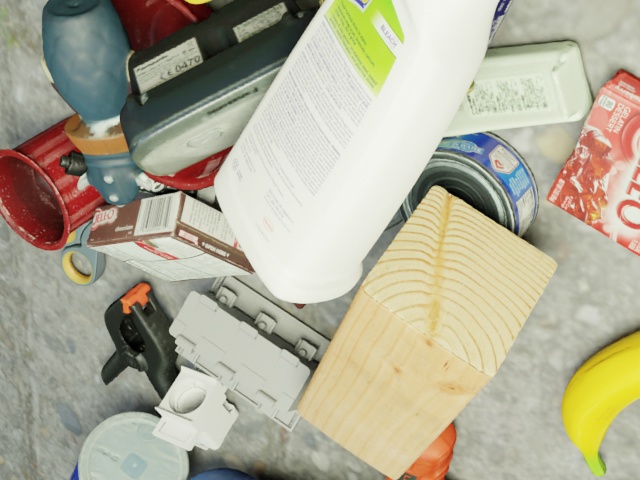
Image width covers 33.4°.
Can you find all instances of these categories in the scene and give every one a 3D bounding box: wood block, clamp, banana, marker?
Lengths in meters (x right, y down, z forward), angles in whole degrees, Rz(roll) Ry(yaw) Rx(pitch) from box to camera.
[{"bbox_3d":[0.060,0.069,0.693,0.090,0.090,0.206,34,150,7],"label":"wood block"},{"bbox_3d":[-0.171,0.103,0.997,0.120,0.039,0.171,15,132,26],"label":"clamp"},{"bbox_3d":[0.207,0.086,0.662,0.069,0.037,0.198,31,140,-7],"label":"banana"},{"bbox_3d":[-0.137,-0.046,0.809,0.121,0.020,0.020,13,147,-26],"label":"marker"}]

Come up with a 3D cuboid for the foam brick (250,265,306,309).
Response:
[{"bbox_3d":[-0.005,0.001,0.764,0.053,0.051,0.078,41,139,8],"label":"foam brick"}]

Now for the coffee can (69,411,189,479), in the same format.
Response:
[{"bbox_3d":[-0.191,0.236,1.047,0.103,0.102,0.140,44,151,5],"label":"coffee can"}]

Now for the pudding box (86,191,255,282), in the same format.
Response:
[{"bbox_3d":[-0.114,0.000,0.835,0.114,0.039,0.089,-5,157,44],"label":"pudding box"}]

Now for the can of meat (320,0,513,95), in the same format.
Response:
[{"bbox_3d":[0.057,-0.141,0.579,0.102,0.057,0.084,50,135,28],"label":"can of meat"}]

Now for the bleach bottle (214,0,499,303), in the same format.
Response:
[{"bbox_3d":[0.034,-0.081,0.530,0.103,0.067,0.251,58,134,24],"label":"bleach bottle"}]

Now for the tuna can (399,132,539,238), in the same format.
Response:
[{"bbox_3d":[0.092,-0.026,0.673,0.086,0.033,0.086,22,133,26],"label":"tuna can"}]

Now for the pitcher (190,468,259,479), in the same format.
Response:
[{"bbox_3d":[-0.038,0.276,0.899,0.243,0.149,0.145,-3,123,54],"label":"pitcher"}]

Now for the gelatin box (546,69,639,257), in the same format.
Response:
[{"bbox_3d":[0.176,-0.040,0.592,0.073,0.030,0.089,34,137,16],"label":"gelatin box"}]

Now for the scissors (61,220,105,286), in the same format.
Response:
[{"bbox_3d":[-0.187,0.005,0.952,0.202,0.016,0.096,6,126,38],"label":"scissors"}]

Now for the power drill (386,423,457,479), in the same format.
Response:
[{"bbox_3d":[0.141,0.205,0.790,0.188,0.057,0.185,34,137,16],"label":"power drill"}]

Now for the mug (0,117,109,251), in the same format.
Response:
[{"bbox_3d":[-0.219,-0.046,0.890,0.093,0.081,0.117,50,139,-2],"label":"mug"}]

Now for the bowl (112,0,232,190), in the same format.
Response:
[{"bbox_3d":[-0.103,-0.118,0.755,0.162,0.055,0.162,23,133,27],"label":"bowl"}]

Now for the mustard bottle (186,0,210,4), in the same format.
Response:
[{"bbox_3d":[-0.029,-0.198,0.573,0.192,0.058,0.096,-10,116,47],"label":"mustard bottle"}]
